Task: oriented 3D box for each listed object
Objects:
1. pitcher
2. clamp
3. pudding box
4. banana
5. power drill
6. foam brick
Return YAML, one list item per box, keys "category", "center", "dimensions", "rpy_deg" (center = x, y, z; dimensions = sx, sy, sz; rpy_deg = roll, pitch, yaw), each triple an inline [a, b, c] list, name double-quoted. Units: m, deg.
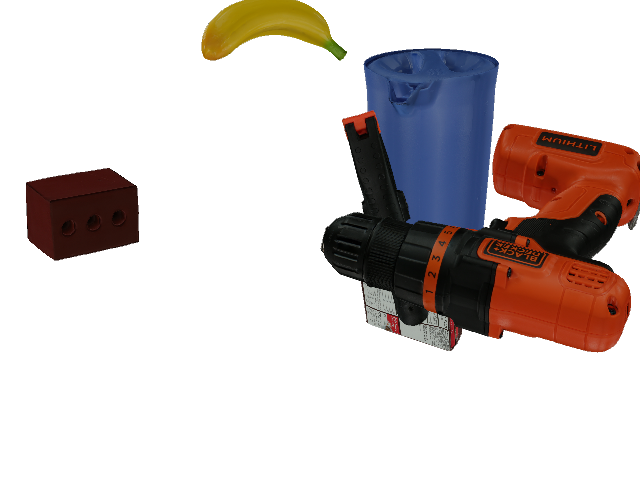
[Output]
- category: "pitcher"
  center: [0.118, -0.075, 1.108]
  dimensions: [0.149, 0.243, 0.145]
  rpy_deg: [-9, 24, -17]
- category: "clamp"
  center: [0.055, -0.016, 0.860]
  dimensions: [0.039, 0.171, 0.120]
  rpy_deg: [-20, 21, 2]
- category: "pudding box"
  center: [0.104, 0.071, 1.215]
  dimensions: [0.114, 0.090, 0.039]
  rpy_deg: [16, 50, 23]
- category: "banana"
  center: [-0.051, -0.208, 1.042]
  dimensions: [0.197, 0.070, 0.037]
  rpy_deg: [-12, -33, -46]
- category: "power drill"
  center: [0.116, -0.010, 0.671]
  dimensions: [0.185, 0.057, 0.187]
  rpy_deg: [17, 37, 21]
- category: "foam brick"
  center: [-0.196, -0.023, 0.878]
  dimensions: [0.078, 0.053, 0.051]
  rpy_deg: [-14, 30, -33]
